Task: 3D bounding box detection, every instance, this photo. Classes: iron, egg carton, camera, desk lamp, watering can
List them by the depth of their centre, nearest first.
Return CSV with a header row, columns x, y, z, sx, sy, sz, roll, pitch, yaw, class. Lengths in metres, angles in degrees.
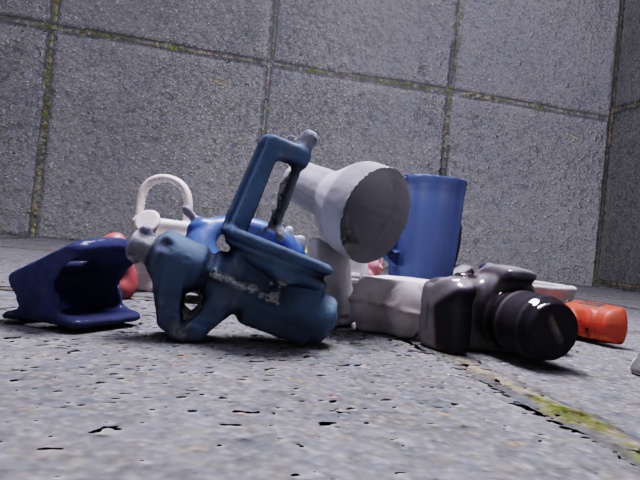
x,y,z,sx,sy,sz,roll,pitch,yaw,class
0.200,0.078,0.629,0.143,0.101,0.136,6,0,-17,camera
0.007,0.003,0.739,0.118,0.213,0.202,6,0,-44,desk lamp
0.106,0.085,0.752,0.107,0.069,0.151,5,0,25,egg carton
-0.105,0.028,0.900,0.259,0.141,0.118,6,0,-19,iron
-0.262,-0.013,0.949,0.101,0.194,0.172,6,0,-23,watering can

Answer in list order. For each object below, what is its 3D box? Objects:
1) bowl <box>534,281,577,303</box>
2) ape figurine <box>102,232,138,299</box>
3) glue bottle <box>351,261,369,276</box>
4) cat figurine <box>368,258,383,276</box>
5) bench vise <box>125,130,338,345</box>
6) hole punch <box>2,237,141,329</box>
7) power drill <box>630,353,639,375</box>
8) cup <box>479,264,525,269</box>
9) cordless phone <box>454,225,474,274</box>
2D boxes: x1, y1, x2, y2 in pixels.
x,y,z,sx,sy,sz,roll,pitch,yaw,class
0.335,0.105,0.953,0.167,0.075,0.167,6,0,0,bowl
-0.291,0.035,0.800,0.076,0.092,0.077,6,0,-23,ape figurine
0.067,0.030,1.186,0.078,0.173,0.037,6,0,1,glue bottle
0.100,0.061,1.272,0.067,0.118,0.128,6,0,26,cat figurine
-0.073,-0.009,0.563,0.208,0.220,0.121,6,0,-31,bench vise
-0.246,0.039,0.578,0.100,0.091,0.109,5,0,22,hole punch
0.382,0.041,0.608,0.075,0.208,0.230,6,0,30,power drill
0.364,0.098,1.161,0.091,0.095,0.118,6,0,8,cup
0.309,0.048,1.336,0.094,0.185,0.147,6,0,-3,cordless phone
